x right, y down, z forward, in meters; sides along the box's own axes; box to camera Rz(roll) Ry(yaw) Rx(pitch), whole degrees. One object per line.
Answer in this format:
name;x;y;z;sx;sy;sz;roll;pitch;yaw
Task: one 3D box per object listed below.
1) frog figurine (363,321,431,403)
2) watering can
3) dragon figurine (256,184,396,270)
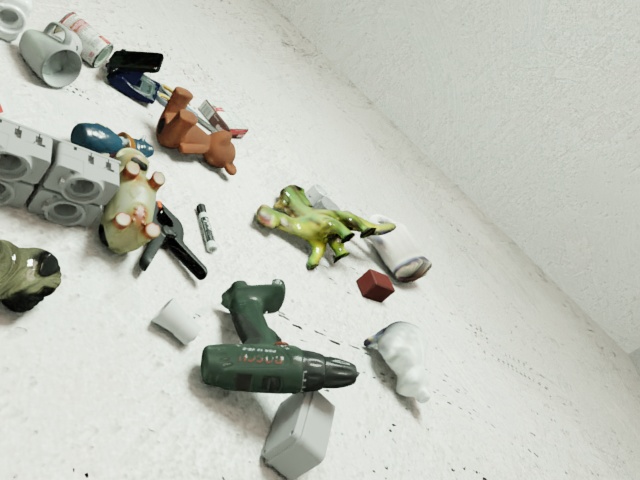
frog figurine;0.186;0.253;1.075;0.162;0.122;0.135;51;3;40
watering can;0.197;0.015;1.464;0.347;0.102;0.228;9;44;-52
dragon figurine;0.004;-0.064;1.266;0.245;0.120;0.413;46;34;21
